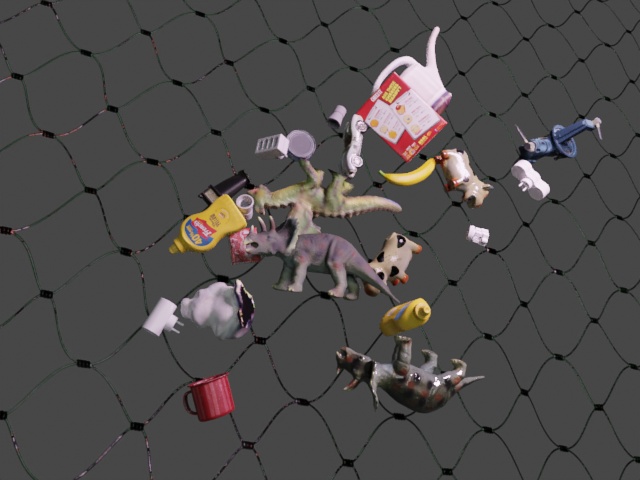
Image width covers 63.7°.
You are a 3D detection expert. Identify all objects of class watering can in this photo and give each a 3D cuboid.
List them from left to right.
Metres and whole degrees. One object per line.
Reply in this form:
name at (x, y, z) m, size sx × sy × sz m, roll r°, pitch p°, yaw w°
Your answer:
watering can at (0.317, -0.492, 1.602) m, size 0.225 × 0.103 × 0.349 m, roll 44°, pitch 82°, yaw 2°

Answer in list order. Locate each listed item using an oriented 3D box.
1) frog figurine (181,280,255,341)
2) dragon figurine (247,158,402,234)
frog figurine at (-0.240, 0.170, 1.211) m, size 0.159 × 0.122 × 0.138 m, roll -15°, pitch 84°, yaw 14°
dragon figurine at (0.004, -0.070, 1.383) m, size 0.409 × 0.122 × 0.244 m, roll 24°, pitch 82°, yaw -7°
